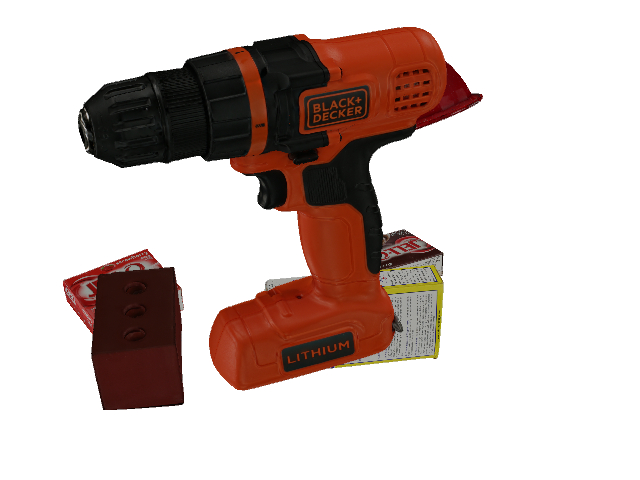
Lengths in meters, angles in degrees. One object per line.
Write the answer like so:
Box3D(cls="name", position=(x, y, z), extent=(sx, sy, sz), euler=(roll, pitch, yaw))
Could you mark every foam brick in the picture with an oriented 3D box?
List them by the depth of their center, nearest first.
Box3D(cls="foam brick", position=(-0.116, 0.063, 0.686), extent=(0.053, 0.051, 0.078), euler=(-5, 39, -5))

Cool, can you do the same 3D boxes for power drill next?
Box3D(cls="power drill", position=(-0.025, -0.013, 0.552), extent=(0.184, 0.188, 0.057), euler=(-12, 37, -17))

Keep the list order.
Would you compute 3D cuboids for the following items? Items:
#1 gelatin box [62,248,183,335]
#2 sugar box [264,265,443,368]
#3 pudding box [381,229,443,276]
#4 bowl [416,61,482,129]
Box3D(cls="gelatin box", position=(-0.182, 0.050, 0.986), extent=(0.089, 0.030, 0.073), euler=(-21, 41, -26))
Box3D(cls="sugar box", position=(0.033, 0.079, 1.076), extent=(0.176, 0.093, 0.048), euler=(-3, 27, -6))
Box3D(cls="pudding box", position=(0.086, 0.027, 1.356), extent=(0.113, 0.039, 0.090), euler=(-17, 27, -25))
Box3D(cls="bowl", position=(0.035, -0.107, 0.793), extent=(0.162, 0.055, 0.162), euler=(-18, 9, 3))
